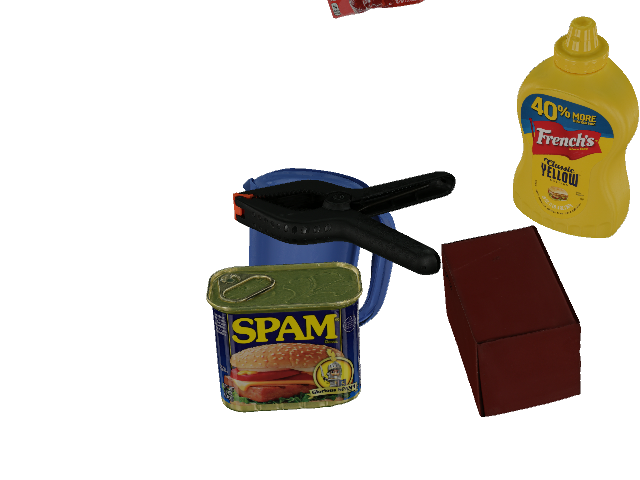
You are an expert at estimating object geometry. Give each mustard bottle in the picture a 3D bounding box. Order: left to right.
[{"bbox_3d":[0.206,-0.093,0.860,0.096,0.191,0.058,24,50,30],"label":"mustard bottle"}]

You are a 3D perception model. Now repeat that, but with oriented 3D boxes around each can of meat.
[{"bbox_3d":[-0.022,0.066,0.719,0.102,0.084,0.057,-3,26,0],"label":"can of meat"}]

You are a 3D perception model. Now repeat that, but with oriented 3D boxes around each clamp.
[{"bbox_3d":[0.025,-0.029,0.994,0.210,0.036,0.164,8,31,16],"label":"clamp"}]

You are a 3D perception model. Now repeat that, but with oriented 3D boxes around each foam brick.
[{"bbox_3d":[0.094,0.039,0.534,0.051,0.053,0.078,-11,39,0],"label":"foam brick"}]

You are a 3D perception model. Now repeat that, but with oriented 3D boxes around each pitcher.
[{"bbox_3d":[-0.012,0.048,1.193,0.144,0.243,0.149,-1,18,-18],"label":"pitcher"}]

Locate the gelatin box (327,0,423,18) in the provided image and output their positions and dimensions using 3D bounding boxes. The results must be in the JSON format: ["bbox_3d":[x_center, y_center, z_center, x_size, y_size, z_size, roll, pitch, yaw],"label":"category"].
[{"bbox_3d":[0.031,-0.188,0.696,0.030,0.073,0.089,-35,24,-33],"label":"gelatin box"}]
